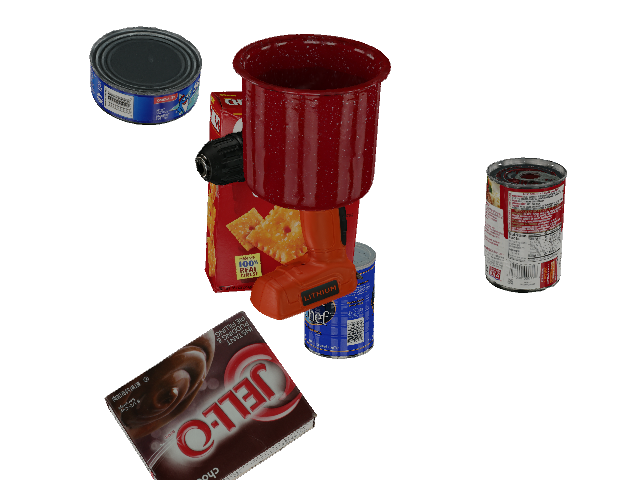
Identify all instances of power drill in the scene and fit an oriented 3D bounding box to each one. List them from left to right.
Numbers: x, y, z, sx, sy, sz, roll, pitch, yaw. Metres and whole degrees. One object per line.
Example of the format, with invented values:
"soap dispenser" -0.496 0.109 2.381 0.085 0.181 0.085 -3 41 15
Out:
"power drill" -0.028 -0.025 0.972 0.184 0.188 0.057 -18 32 -31

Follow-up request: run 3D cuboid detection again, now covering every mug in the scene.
"mug" 0.000 -0.076 0.656 0.093 0.081 0.117 19 35 25

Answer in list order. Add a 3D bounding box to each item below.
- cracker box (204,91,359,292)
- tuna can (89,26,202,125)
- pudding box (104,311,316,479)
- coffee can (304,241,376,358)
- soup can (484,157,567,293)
"cracker box" -0.040 -0.053 1.180 0.164 0.214 0.072 -2 24 -16
"tuna can" -0.136 -0.128 0.832 0.086 0.086 0.034 6 -45 -6
"pudding box" -0.072 0.115 0.715 0.113 0.090 0.039 -33 -20 -13
"coffee can" 0.027 0.083 1.520 0.103 0.140 0.103 0 22 0
"soup can" 0.179 -0.013 0.934 0.068 0.102 0.068 -2 24 1
